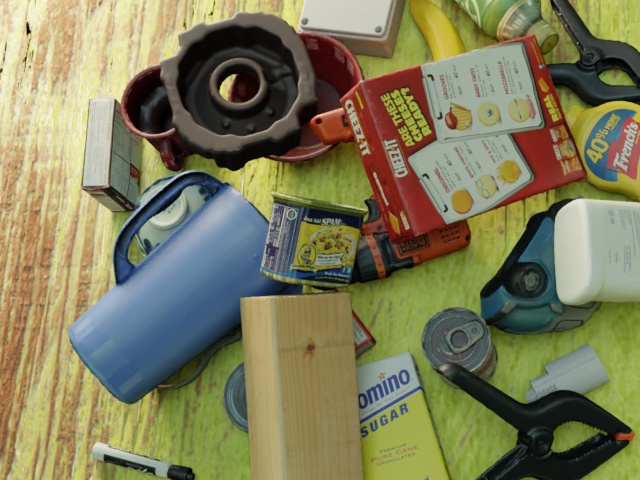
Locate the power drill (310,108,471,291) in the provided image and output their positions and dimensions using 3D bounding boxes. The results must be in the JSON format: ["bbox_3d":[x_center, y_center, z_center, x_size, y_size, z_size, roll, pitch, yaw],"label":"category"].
[{"bbox_3d":[0.052,-0.051,1.148,0.184,0.057,0.187,-18,91,-4],"label":"power drill"}]

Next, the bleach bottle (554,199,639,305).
[{"bbox_3d":[0.354,0.019,1.032,0.250,0.068,0.102,5,74,-15],"label":"bleach bottle"}]

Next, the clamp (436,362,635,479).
[{"bbox_3d":[0.202,0.184,1.031,0.209,0.036,0.164,-9,102,-11],"label":"clamp"}]

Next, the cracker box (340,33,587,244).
[{"bbox_3d":[0.148,-0.105,1.101,0.213,0.072,0.164,-19,87,-20],"label":"cracker box"}]

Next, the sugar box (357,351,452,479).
[{"bbox_3d":[0.077,0.212,1.097,0.093,0.048,0.176,-20,71,7],"label":"sugar box"}]

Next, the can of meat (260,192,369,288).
[{"bbox_3d":[-0.007,0.001,1.076,0.058,0.101,0.084,16,96,51],"label":"can of meat"}]

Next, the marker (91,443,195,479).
[{"bbox_3d":[-0.193,0.245,1.168,0.121,0.020,0.020,11,76,17],"label":"marker"}]

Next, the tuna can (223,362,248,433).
[{"bbox_3d":[-0.060,0.169,1.151,0.086,0.033,0.086,-4,73,13],"label":"tuna can"}]

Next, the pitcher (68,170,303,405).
[{"bbox_3d":[-0.152,0.052,1.141,0.242,0.145,0.149,-40,58,-6],"label":"pitcher"}]

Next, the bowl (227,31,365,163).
[{"bbox_3d":[-0.022,-0.156,1.229,0.162,0.055,0.162,-4,73,13],"label":"bowl"}]

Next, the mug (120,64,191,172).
[{"bbox_3d":[-0.174,-0.136,1.247,0.093,0.081,0.117,-12,71,10],"label":"mug"}]

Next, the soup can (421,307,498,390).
[{"bbox_3d":[0.143,0.112,1.080,0.068,0.102,0.068,-4,72,13],"label":"soup can"}]

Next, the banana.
[{"bbox_3d":[0.136,-0.193,1.211,0.070,0.037,0.198,-3,73,12],"label":"banana"}]

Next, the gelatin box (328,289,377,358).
[{"bbox_3d":[0.005,0.107,1.156,0.089,0.030,0.073,-37,67,1],"label":"gelatin box"}]

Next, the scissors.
[{"bbox_3d":[-0.113,0.093,1.197,0.202,0.016,0.096,-34,68,1],"label":"scissors"}]

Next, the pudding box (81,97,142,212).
[{"bbox_3d":[-0.242,-0.099,1.249,0.039,0.090,0.113,-4,73,12],"label":"pudding box"}]

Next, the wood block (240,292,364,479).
[{"bbox_3d":[-0.018,0.158,1.069,0.090,0.090,0.206,-3,88,-24],"label":"wood block"}]

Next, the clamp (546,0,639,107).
[{"bbox_3d":[0.286,-0.187,1.172,0.172,0.039,0.120,41,93,28],"label":"clamp"}]

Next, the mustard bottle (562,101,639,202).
[{"bbox_3d":[0.325,-0.091,1.121,0.192,0.058,0.096,31,94,21],"label":"mustard bottle"}]
